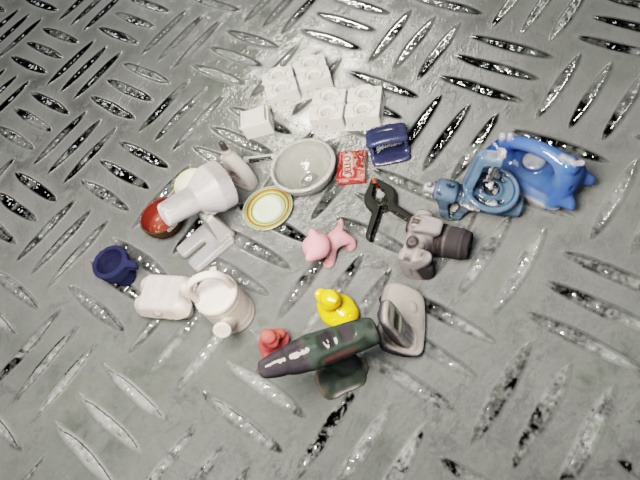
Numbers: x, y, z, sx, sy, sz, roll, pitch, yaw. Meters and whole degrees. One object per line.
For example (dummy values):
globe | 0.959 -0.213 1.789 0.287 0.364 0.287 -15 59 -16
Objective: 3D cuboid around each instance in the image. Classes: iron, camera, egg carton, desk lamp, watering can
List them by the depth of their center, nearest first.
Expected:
camera | 0.250 0.009 1.225 0.136 0.101 0.143 12 64 23
watering can | -0.216 0.128 1.233 0.101 0.194 0.172 -39 57 -8
iron | 0.460 -0.174 1.248 0.257 0.142 0.119 33 74 30
egg carton | -0.361 0.136 1.346 0.150 0.069 0.107 0 60 17
desk lamp | -0.277 -0.059 1.352 0.203 0.214 0.117 -43 58 -11

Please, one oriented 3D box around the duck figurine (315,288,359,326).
duck figurine | 0.032 0.139 1.219 0.104 0.086 0.077 30 72 29

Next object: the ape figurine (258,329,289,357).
ape figurine | -0.101 0.217 1.208 0.076 0.092 0.078 31 73 30

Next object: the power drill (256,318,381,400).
power drill | 0.013 0.233 1.095 0.229 0.209 0.075 -26 56 0

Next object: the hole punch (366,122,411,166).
hole punch | 0.163 -0.248 1.409 0.108 0.091 0.101 -11 58 10

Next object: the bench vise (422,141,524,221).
bench vise | 0.322 -0.112 1.203 0.207 0.220 0.121 -12 57 9

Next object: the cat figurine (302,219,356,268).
cat figurine | 0.012 0.005 1.286 0.128 0.118 0.067 -41 57 -10

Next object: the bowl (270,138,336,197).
bowl | -0.035 -0.168 1.429 0.167 0.075 0.167 -7 58 12

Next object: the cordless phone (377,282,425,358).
cordless phone | 0.152 0.139 1.124 0.094 0.185 0.147 -4 59 15

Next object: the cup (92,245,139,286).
cup | -0.481 0.073 1.404 0.117 0.095 0.092 2 61 18

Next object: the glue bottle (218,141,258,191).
glue bottle | -0.217 -0.192 1.438 0.078 0.173 0.037 21 68 26
